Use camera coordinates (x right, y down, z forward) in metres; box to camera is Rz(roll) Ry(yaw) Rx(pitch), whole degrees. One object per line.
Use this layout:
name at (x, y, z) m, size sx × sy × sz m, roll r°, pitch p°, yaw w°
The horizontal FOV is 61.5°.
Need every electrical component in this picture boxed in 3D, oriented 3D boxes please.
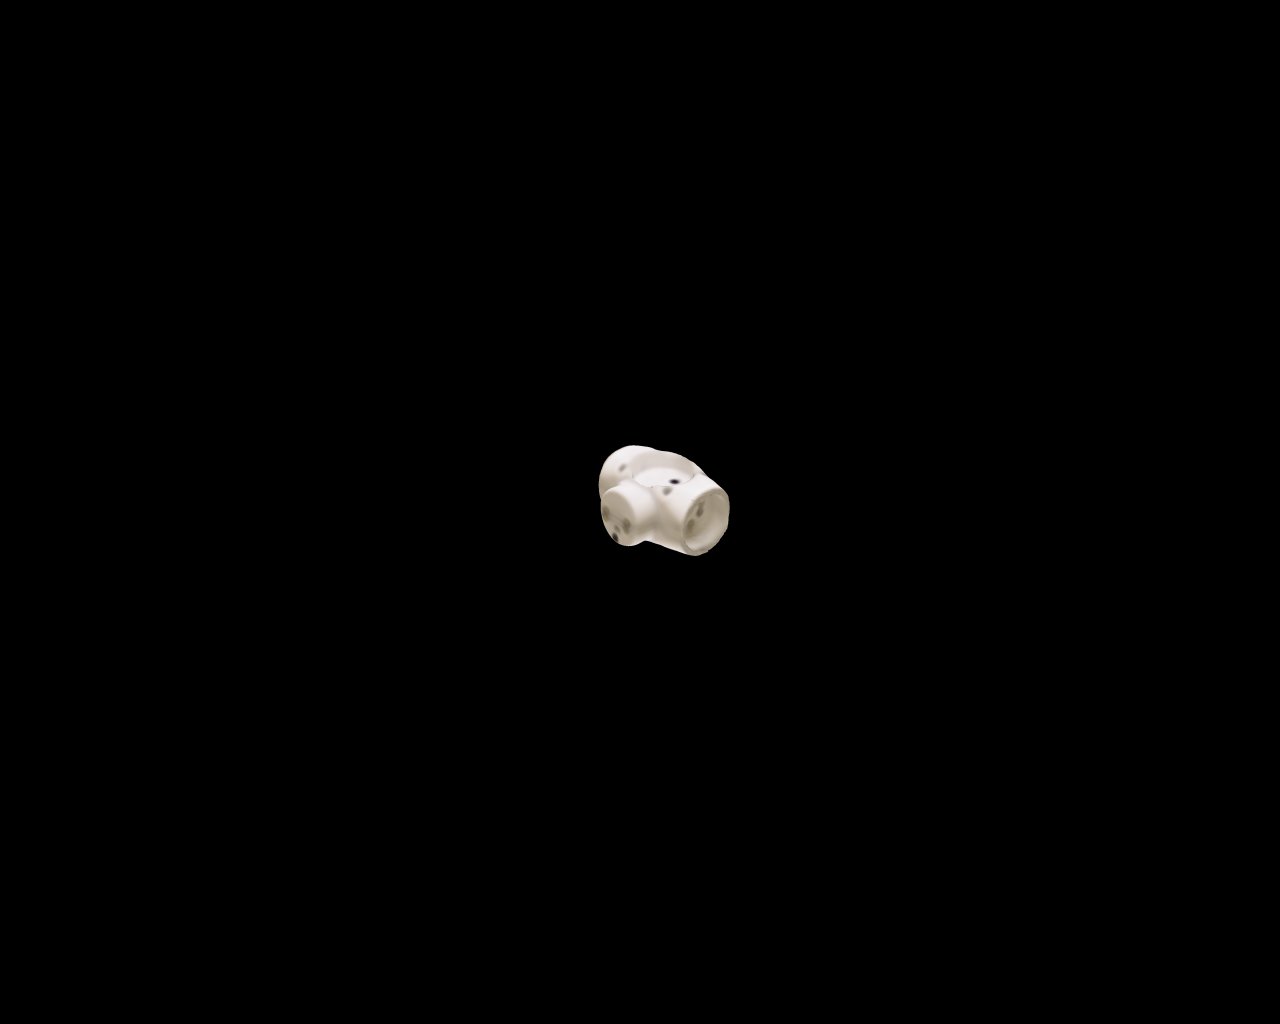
electrical component at (0.001, -0.003, 0.650) m, size 0.079 × 0.044 × 0.077 m, roll -24°, pitch 39°, yaw -34°
